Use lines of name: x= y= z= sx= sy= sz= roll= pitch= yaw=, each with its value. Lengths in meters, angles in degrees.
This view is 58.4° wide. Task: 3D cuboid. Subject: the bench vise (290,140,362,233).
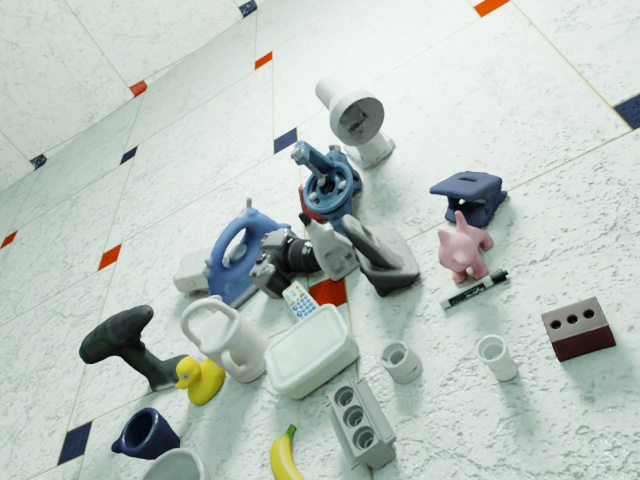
bench vise: x=0.001 y=-0.145 z=1.227 sx=0.121 sy=0.220 sz=0.207 roll=-31 pitch=37 yaw=13

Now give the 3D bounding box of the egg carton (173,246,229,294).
egg carton: x=-0.282 y=0.076 z=1.373 sx=0.150 sy=0.070 sz=0.107 roll=-14 pitch=43 yaw=31

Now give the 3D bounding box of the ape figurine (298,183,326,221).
ape figurine: x=-0.017 y=-0.090 z=1.295 sx=0.075 sy=0.092 sz=0.078 roll=2 pitch=53 yaw=43

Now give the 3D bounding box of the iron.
iron: x=-0.184 y=0.034 z=1.269 sx=0.118 sy=0.142 sz=0.258 roll=14 pitch=62 yaw=48

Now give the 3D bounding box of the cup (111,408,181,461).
cup: x=-0.316 y=0.378 z=1.062 sx=0.117 sy=0.095 sz=0.091 roll=-32 pitch=37 yaw=11

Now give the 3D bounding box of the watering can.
watering can: x=-0.185 y=0.175 z=1.075 sx=0.101 sy=0.195 sz=0.172 roll=-49 pitch=37 yaw=-12

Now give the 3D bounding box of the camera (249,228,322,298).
camera: x=-0.064 y=0.039 z=1.191 sx=0.136 sy=0.101 sz=0.143 roll=1 pitch=52 yaw=42

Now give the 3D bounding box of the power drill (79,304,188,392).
power drill: x=-0.369 y=0.224 z=1.176 sx=0.229 sy=0.209 sz=0.075 roll=-22 pitch=40 yaw=23

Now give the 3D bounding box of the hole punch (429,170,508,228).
hole punch: x=0.268 y=-0.090 z=1.042 sx=0.108 sy=0.091 sz=0.101 roll=17 pitch=64 yaw=49

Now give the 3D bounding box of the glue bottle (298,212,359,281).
glue bottle: x=0.010 y=0.004 z=1.101 sx=0.078 sy=0.174 sz=0.037 roll=-36 pitch=36 yaw=6

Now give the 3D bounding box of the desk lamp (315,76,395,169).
desk lamp: x=0.076 y=-0.264 z=1.292 sx=0.118 sy=0.214 sz=0.202 roll=-39 pitch=36 yaw=1

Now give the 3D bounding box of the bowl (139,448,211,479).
bowl: x=-0.236 y=0.438 z=0.944 sx=0.167 sy=0.075 sz=0.167 roll=-24 pitch=39 yaw=21

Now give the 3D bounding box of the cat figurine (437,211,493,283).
cat figurine: x=0.232 y=0.010 z=0.946 sx=0.067 sy=0.118 sz=0.128 roll=-12 pitch=45 yaw=33

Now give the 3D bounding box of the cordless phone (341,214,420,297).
cordless phone: x=0.091 y=-0.001 z=1.024 sx=0.094 sy=0.186 sz=0.147 roll=-33 pitch=36 yaw=9

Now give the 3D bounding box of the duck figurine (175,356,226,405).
duck figurine: x=-0.241 y=0.261 z=1.127 sx=0.077 sy=0.086 sz=0.105 roll=8 pitch=57 yaw=46
